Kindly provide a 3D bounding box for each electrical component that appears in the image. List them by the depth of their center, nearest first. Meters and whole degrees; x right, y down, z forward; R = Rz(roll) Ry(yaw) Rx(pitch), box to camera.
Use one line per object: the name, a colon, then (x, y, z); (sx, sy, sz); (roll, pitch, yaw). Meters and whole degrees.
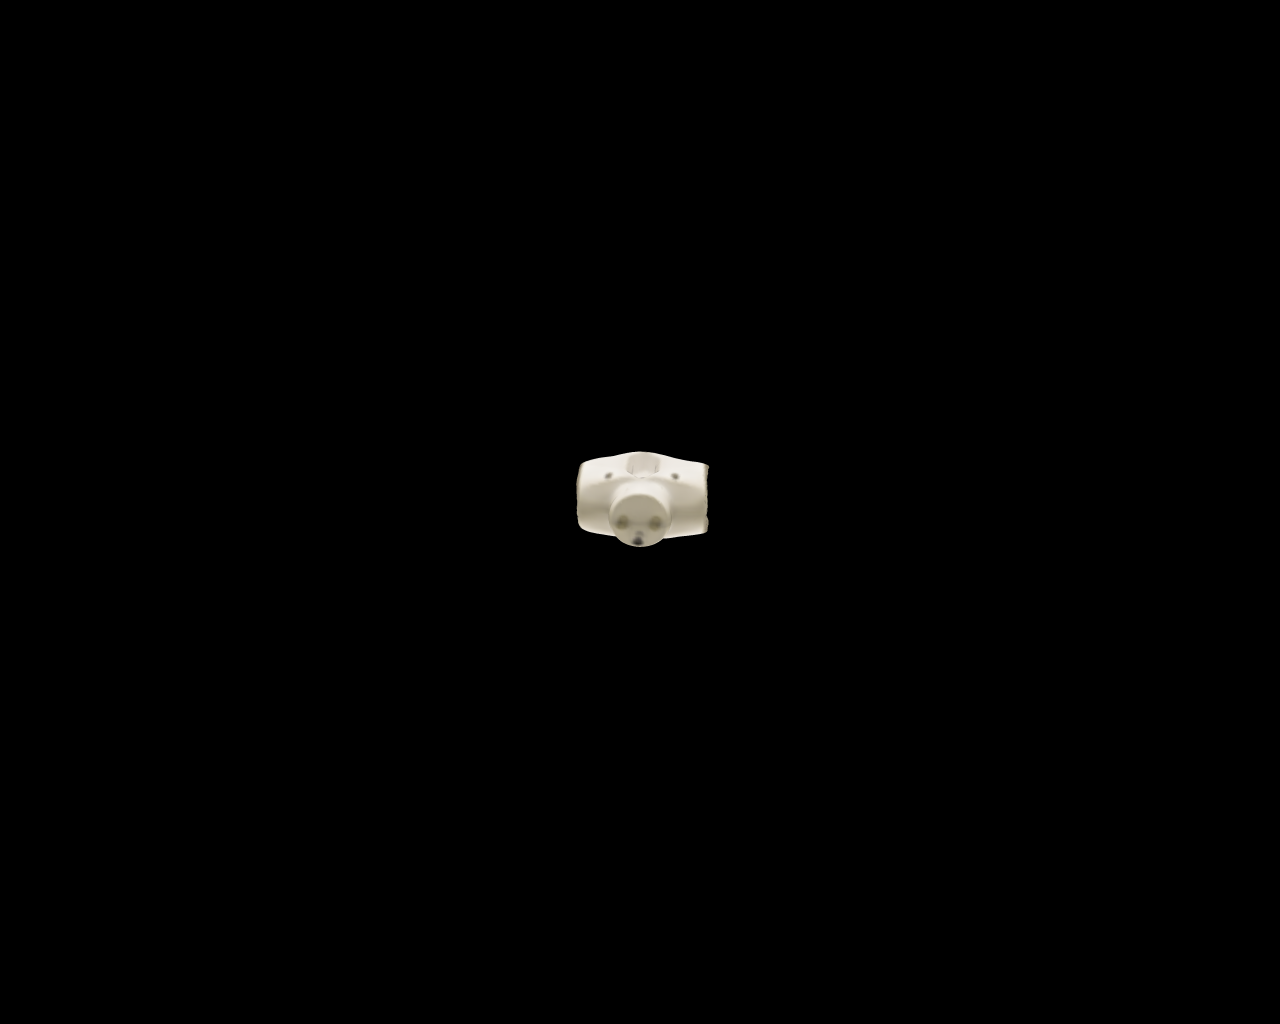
electrical component: (0.001, -0.003, 0.650); (0.077, 0.043, 0.079); (2, 24, 5)
